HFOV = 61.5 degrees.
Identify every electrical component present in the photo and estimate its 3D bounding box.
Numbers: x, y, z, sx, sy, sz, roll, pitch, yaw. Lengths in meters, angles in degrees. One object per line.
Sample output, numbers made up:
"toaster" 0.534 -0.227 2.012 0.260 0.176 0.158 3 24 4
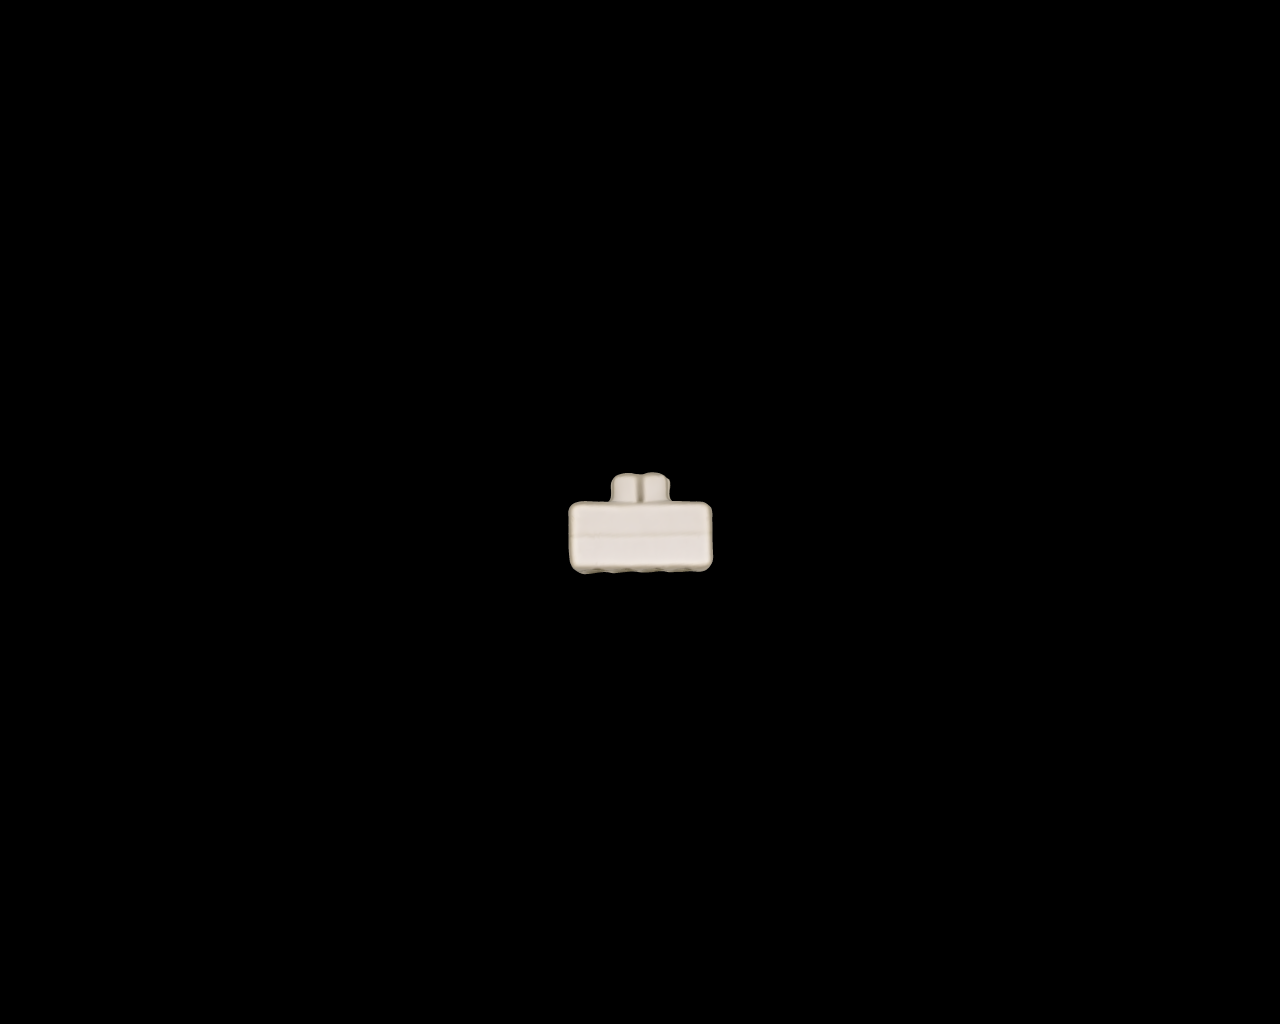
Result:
"electrical component" 0.001 -0.003 0.650 0.083 0.075 0.047 0 -4 0
